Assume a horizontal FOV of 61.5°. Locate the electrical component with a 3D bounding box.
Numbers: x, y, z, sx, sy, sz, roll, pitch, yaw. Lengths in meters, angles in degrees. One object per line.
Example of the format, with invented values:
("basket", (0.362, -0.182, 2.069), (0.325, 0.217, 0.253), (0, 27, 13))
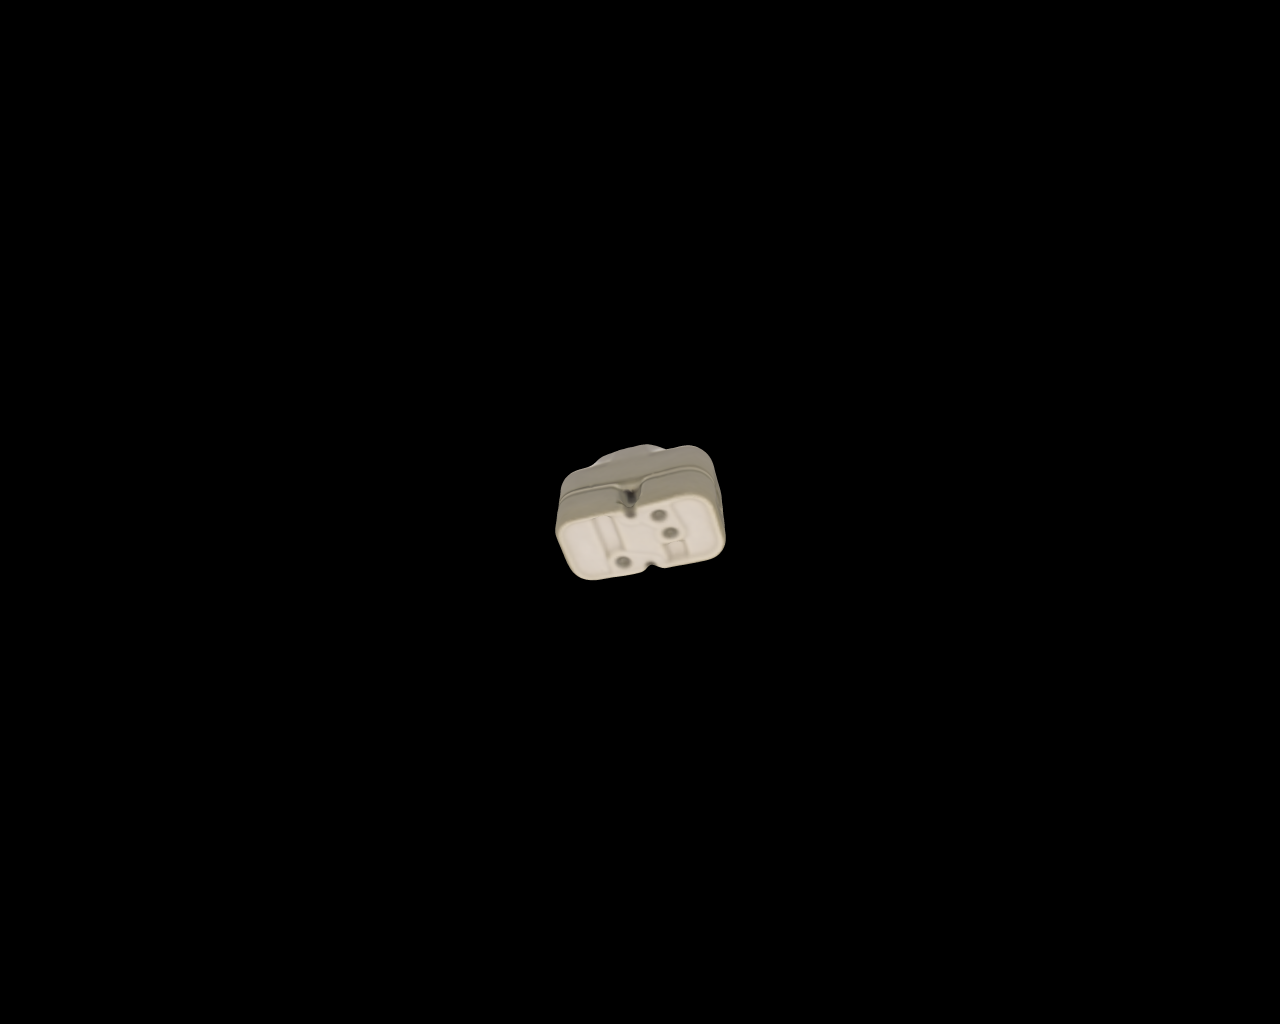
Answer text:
("electrical component", (0.001, -0.003, 0.650), (0.095, 0.053, 0.059), (-12, 40, 10))
